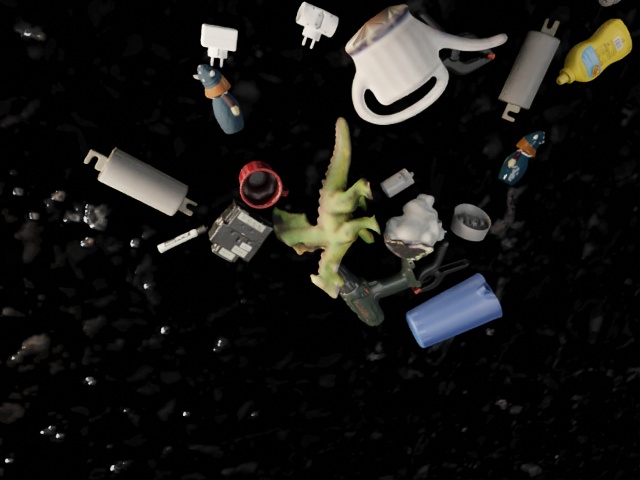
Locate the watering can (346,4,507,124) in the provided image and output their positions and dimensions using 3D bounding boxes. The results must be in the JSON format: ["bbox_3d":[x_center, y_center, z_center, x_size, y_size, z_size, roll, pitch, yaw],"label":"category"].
[{"bbox_3d":[0.205,-0.400,1.098,0.346,0.222,0.106,-35,21,10],"label":"watering can"}]

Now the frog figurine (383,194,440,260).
[{"bbox_3d":[0.234,-0.036,1.298,0.137,0.163,0.120,2,-32,23],"label":"frog figurine"}]

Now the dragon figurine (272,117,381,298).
[{"bbox_3d":[0.004,-0.061,1.221,0.243,0.407,0.123,-17,11,-2],"label":"dragon figurine"}]
